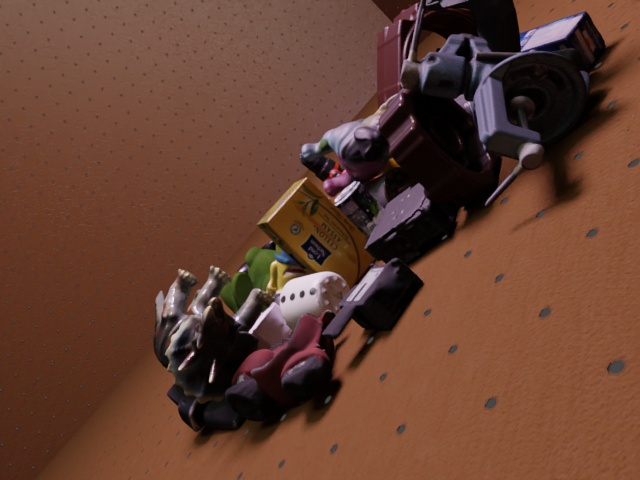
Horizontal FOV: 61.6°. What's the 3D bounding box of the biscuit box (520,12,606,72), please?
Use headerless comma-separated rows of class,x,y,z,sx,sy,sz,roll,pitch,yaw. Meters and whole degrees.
biscuit box,0.306,-0.266,0.793,0.059,0.062,0.203,-51,23,-14

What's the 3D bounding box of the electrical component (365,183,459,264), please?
electrical component,0.123,-0.022,0.737,0.134,0.058,0.115,-38,12,38

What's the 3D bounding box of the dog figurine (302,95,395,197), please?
dog figurine,0.091,-0.160,0.881,0.219,0.108,0.191,-23,4,44

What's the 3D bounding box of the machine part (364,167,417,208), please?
machine part,0.099,-0.064,0.929,0.079,0.079,0.243,-52,13,-26

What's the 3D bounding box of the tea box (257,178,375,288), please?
tea box,-0.002,-0.003,0.835,0.098,0.169,0.068,-51,15,-15

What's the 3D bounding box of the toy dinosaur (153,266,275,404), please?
toy dinosaur,-0.204,0.151,0.856,0.405,0.131,0.192,-17,41,53

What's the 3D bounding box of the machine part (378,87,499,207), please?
machine part,0.155,-0.127,0.699,0.056,0.179,0.179,-42,11,40

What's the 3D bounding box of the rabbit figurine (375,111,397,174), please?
rabbit figurine,0.142,-0.184,1.042,0.162,0.121,0.173,-7,55,9

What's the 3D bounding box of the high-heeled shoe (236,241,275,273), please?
high-heeled shoe,-0.067,-0.001,1.142,0.249,0.086,0.145,-24,-39,-35

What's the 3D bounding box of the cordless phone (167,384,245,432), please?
cordless phone,-0.147,0.233,0.857,0.184,0.088,0.146,-15,31,50

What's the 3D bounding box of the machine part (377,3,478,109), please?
machine part,0.202,-0.283,0.908,0.087,0.201,0.200,-178,88,-70

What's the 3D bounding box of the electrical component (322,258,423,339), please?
electrical component,0.059,0.079,0.635,0.119,0.047,0.075,-52,11,-23

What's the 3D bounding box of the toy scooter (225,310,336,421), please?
toy scooter,-0.038,0.152,0.680,0.184,0.075,0.135,-33,18,43

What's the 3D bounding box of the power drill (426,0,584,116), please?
power drill,0.218,-0.248,0.728,0.232,0.207,0.086,1,39,45

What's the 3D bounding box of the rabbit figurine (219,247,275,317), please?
rabbit figurine,-0.104,0.105,0.984,0.121,0.159,0.170,-20,42,47

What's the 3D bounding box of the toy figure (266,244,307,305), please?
toy figure,-0.038,0.040,0.911,0.089,0.082,0.180,-18,-68,-68

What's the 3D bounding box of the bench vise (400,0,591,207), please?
bench vise,0.196,-0.156,0.597,0.241,0.224,0.128,-76,5,-48

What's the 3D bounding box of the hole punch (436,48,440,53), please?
hole punch,0.271,-0.309,1.032,0.116,0.142,0.092,-36,8,-21
